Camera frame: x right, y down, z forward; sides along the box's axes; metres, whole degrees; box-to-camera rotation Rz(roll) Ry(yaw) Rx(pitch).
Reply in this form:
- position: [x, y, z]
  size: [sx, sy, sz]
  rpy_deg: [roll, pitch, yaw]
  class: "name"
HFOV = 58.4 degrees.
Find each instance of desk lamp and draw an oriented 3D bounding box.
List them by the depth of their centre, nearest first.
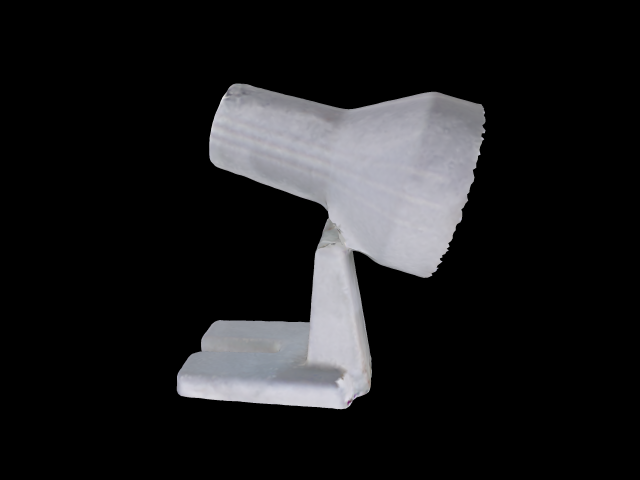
- position: [0.004, 0.001, 0.400]
  size: [0.203, 0.214, 0.118]
  rpy_deg: [1, 15, 5]
  class: "desk lamp"
